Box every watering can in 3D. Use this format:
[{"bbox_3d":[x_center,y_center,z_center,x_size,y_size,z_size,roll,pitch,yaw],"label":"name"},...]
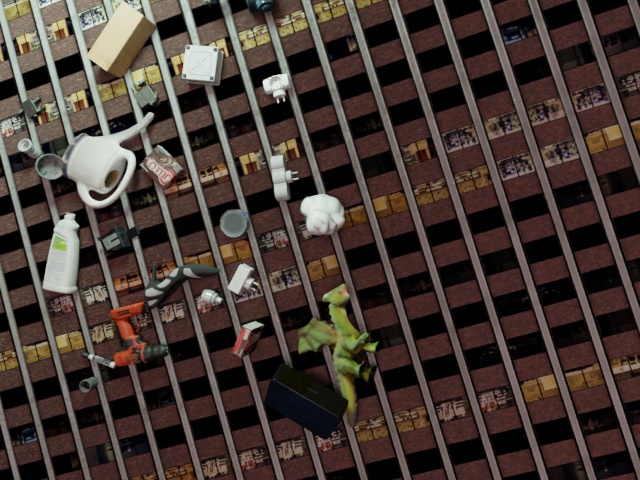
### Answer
[{"bbox_3d":[-0.675,-0.273,1.628,0.225,0.103,0.350,22,83,8],"label":"watering can"}]

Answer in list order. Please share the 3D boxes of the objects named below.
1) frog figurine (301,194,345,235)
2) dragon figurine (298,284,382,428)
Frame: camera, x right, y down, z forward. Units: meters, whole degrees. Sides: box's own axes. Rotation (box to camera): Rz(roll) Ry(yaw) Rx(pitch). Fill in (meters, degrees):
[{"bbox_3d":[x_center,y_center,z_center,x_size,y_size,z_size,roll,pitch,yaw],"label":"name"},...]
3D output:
[{"bbox_3d":[0.005,-0.075,1.488,0.138,0.159,0.122,37,94,7],"label":"frog figurine"},{"bbox_3d":[0.042,0.332,1.521,0.244,0.123,0.406,19,102,26],"label":"dragon figurine"}]
